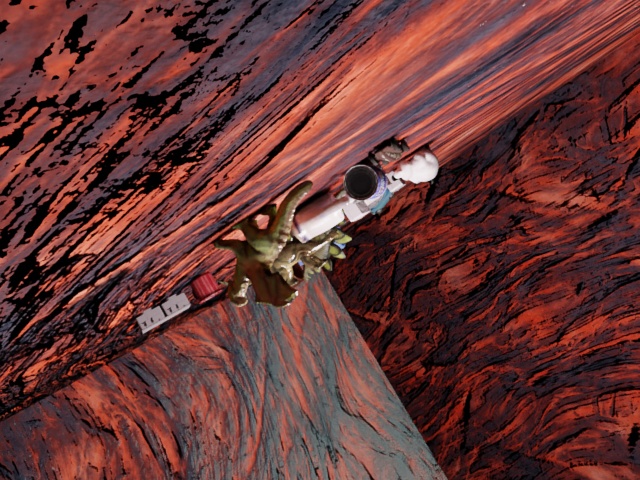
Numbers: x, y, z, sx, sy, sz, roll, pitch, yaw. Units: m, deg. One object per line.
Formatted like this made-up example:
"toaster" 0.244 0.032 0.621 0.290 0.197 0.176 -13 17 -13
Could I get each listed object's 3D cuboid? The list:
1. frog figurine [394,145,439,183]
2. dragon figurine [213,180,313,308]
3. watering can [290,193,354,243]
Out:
"frog figurine" 0.360 -0.268 1.921 0.161 0.124 0.134 -25 154 -27
"dragon figurine" -0.120 0.046 1.276 0.405 0.244 0.123 -32 171 36
"watering can" 0.005 -0.079 1.572 0.224 0.104 0.348 -31 -179 4
